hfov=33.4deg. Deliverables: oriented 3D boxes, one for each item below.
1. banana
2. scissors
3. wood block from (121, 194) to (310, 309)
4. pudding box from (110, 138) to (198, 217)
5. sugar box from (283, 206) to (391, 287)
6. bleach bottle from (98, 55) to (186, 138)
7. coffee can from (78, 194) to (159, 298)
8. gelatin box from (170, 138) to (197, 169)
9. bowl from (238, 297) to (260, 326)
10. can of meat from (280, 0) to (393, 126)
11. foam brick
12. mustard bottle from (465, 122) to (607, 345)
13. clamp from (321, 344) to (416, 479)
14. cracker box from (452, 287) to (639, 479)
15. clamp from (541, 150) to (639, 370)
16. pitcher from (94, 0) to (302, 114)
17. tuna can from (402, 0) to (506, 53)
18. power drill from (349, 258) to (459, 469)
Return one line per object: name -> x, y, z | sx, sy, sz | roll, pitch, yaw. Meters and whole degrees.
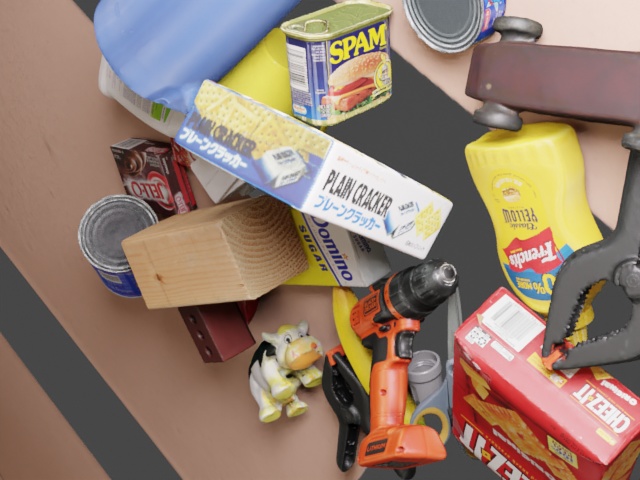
banana -> 0.064, 0.136, 1.170 | 0.198, 0.037, 0.070 | 57, 144, 6
scissors -> 0.120, 0.138, 1.076 | 0.096, 0.016, 0.202 | -15, 109, 16
wood block -> -0.120, 0.015, 1.177 | 0.207, 0.090, 0.091 | -9, 106, 50
pudding box -> -0.212, -0.081, 1.364 | 0.114, 0.039, 0.090 | 16, 128, 48
sugar box -> -0.008, 0.001, 1.151 | 0.177, 0.048, 0.093 | -1, 114, 54
bleach bottle -> -0.160, -0.154, 1.157 | 0.251, 0.067, 0.103 | 43, 127, 44
coffee can -> -0.250, 0.010, 1.385 | 0.103, 0.102, 0.140 | 52, 169, 12
gelatin box -> -0.146, -0.125, 1.251 | 0.073, 0.030, 0.089 | 27, 135, 39
bowl -> -0.124, 0.046, 1.330 | 0.162, 0.055, 0.162 | 33, 138, 35
can of meat -> 0.018, -0.157, 0.940 | 0.058, 0.101, 0.084 | 24, 130, 41
foam brick -> -0.124, 0.102, 1.275 | 0.053, 0.051, 0.078 | -11, 106, 55
mustard bottle -> 0.188, 0.001, 0.881 | 0.096, 0.058, 0.191 | -1, 115, 49
clamp -> 0.039, 0.205, 1.250 | 0.120, 0.039, 0.171 | -20, 93, 44
cracker box -> 0.193, 0.161, 0.936 | 0.164, 0.072, 0.214 | 41, 160, 27
clamp -> 0.234, 0.016, 0.792 | 0.210, 0.036, 0.164 | -43, 73, 30
pitcher -> -0.088, -0.242, 0.955 | 0.149, 0.145, 0.243 | 41, 130, -19
tuna can -> 0.107, -0.196, 0.857 | 0.086, 0.033, 0.086 | 33, 138, 35
power drill -> 0.084, 0.123, 1.037 | 0.185, 0.057, 0.187 | 139, 136, -62
